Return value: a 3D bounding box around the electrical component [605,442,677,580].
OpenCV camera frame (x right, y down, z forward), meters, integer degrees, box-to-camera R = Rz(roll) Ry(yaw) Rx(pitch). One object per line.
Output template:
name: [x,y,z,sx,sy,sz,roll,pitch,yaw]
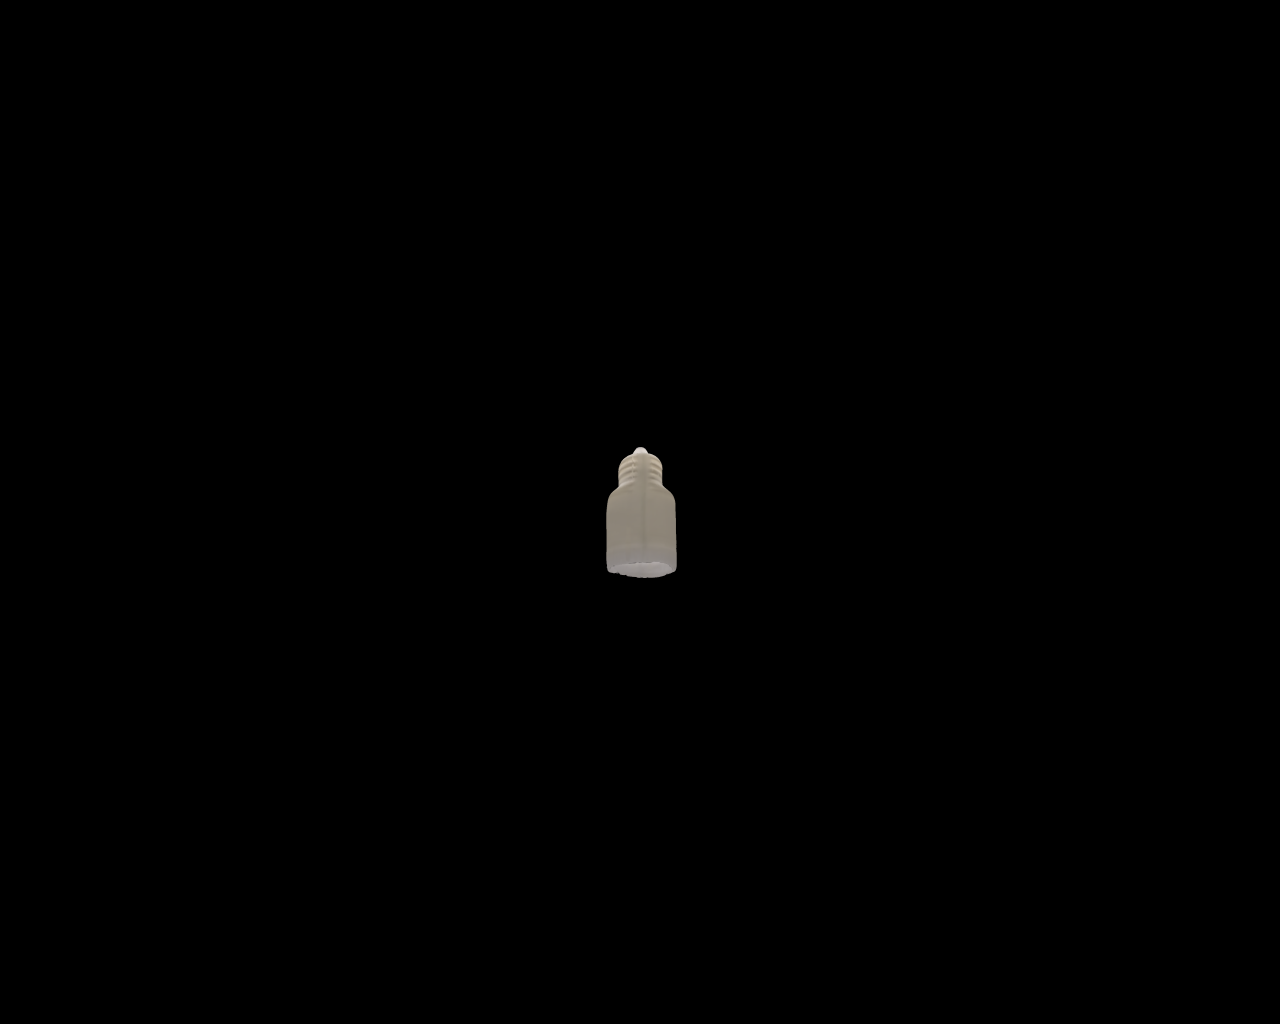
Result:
electrical component: [0.001,-0.003,0.650,0.043,0.081,0.043,0,-15,0]
